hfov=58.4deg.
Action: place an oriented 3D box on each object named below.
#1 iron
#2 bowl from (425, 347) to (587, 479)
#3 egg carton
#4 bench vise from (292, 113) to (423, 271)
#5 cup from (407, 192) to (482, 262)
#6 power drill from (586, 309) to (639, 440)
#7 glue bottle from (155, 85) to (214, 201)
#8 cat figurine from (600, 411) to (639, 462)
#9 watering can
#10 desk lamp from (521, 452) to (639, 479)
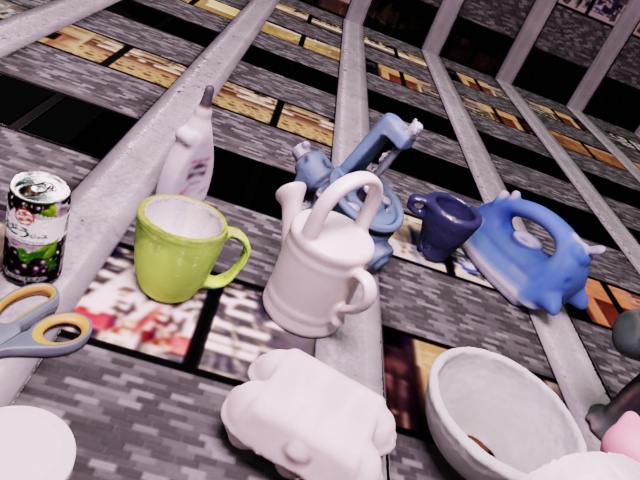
[{"bbox_3d":[0.325,-0.001,0.915,0.119,0.141,0.257,-3,39,-37],"label":"iron"},{"bbox_3d":[0.171,0.192,0.575,0.167,0.075,0.167,17,31,-10],"label":"bowl"},{"bbox_3d":[-0.008,0.163,0.505,0.150,0.069,0.107,28,31,7],"label":"egg carton"},{"bbox_3d":[0.040,-0.090,0.784,0.207,0.219,0.122,30,31,12],"label":"bench vise"},{"bbox_3d":[0.178,-0.018,0.888,0.118,0.095,0.091,19,31,-8],"label":"cup"},{"bbox_3d":[0.419,0.163,0.656,0.230,0.208,0.075,17,31,-11],"label":"power drill"},{"bbox_3d":[-0.163,-0.120,0.740,0.037,0.173,0.078,33,32,16],"label":"glue bottle"},{"bbox_3d":[0.298,0.230,0.560,0.067,0.118,0.128,37,33,22],"label":"cat figurine"},{"bbox_3d":[0.004,0.003,0.641,0.172,0.194,0.101,33,32,16],"label":"watering can"},{"bbox_3d":[0.151,0.260,0.319,0.118,0.213,0.203,18,31,-8],"label":"desk lamp"}]
